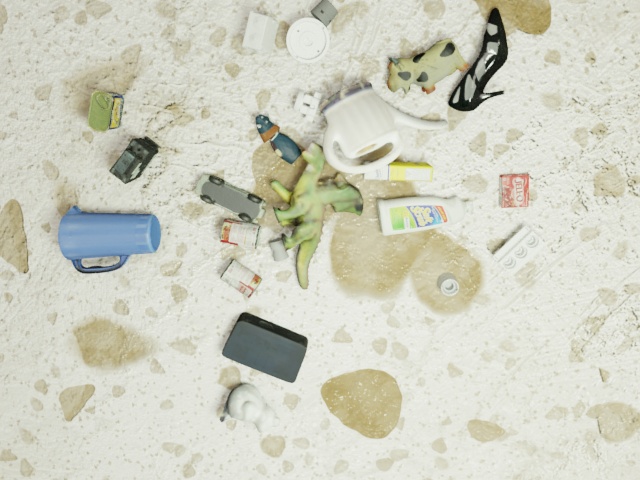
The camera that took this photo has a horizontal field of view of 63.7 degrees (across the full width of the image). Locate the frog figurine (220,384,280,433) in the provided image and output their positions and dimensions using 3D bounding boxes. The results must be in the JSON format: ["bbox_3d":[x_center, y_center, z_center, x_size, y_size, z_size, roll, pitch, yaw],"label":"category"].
[{"bbox_3d":[-0.191,0.491,1.501,0.159,0.124,0.136,7,-13,20],"label":"frog figurine"}]

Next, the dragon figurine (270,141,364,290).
[{"bbox_3d":[0.004,-0.070,1.392,0.243,0.403,0.124,-17,25,-1],"label":"dragon figurine"}]

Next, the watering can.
[{"bbox_3d":[0.146,-0.304,1.318,0.350,0.225,0.103,-28,-4,-18],"label":"watering can"}]
